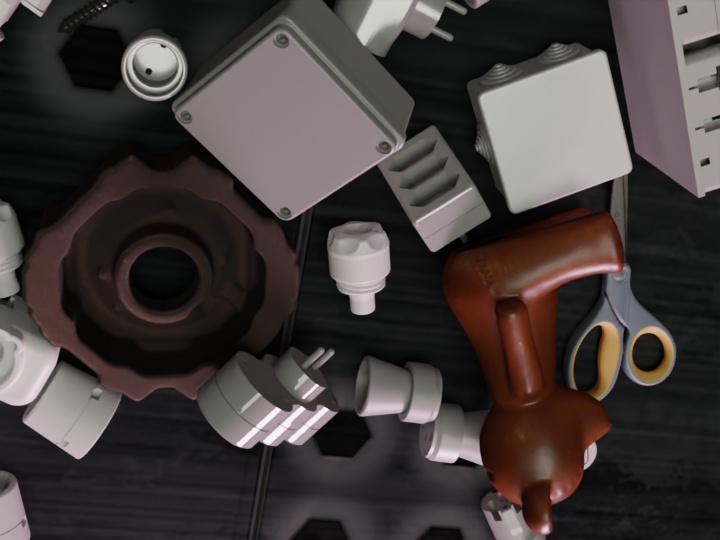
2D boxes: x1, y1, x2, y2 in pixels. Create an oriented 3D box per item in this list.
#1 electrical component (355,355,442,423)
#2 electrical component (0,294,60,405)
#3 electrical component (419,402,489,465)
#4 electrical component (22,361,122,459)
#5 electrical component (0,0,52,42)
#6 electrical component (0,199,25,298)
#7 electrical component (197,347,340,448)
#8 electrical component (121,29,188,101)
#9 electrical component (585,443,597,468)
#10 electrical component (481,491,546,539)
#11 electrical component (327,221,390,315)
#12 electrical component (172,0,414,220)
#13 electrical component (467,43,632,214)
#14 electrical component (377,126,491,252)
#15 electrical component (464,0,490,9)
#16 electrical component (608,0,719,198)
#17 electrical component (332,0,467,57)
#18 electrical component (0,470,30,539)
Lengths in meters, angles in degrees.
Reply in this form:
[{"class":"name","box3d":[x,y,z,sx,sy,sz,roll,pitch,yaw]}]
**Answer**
[{"class":"electrical component","box3d":[0.028,0.088,0.790,0.055,0.045,0.045,9,110,-12]},{"class":"electrical component","box3d":[-0.253,0.047,0.722,0.095,0.059,0.053,28,105,-18]},{"class":"electrical component","box3d":[0.077,0.124,0.813,0.055,0.045,0.045,9,110,-12]},{"class":"electrical component","box3d":[-0.203,0.097,0.754,0.047,0.055,0.055,35,103,-16]},{"class":"electrical component","box3d":[-0.227,-0.169,0.639,0.078,0.058,0.057,35,100,-19]},{"class":"electrical component","box3d":[-0.242,-0.013,0.709,0.043,0.043,0.062,-13,114,-3]},{"class":"electrical component","box3d":[-0.048,0.078,0.735,0.074,0.138,0.052,-43,71,10]},{"class":"electrical component","box3d":[-0.129,-0.131,0.676,0.040,0.046,0.040,-3,112,-8]},{"class":"electrical component","box3d":[0.153,0.123,0.813,0.044,0.065,0.044,-3,112,-8]},{"class":"electrical component","box3d":[0.121,0.199,0.854,0.040,0.040,0.046,-26,108,2]},{"class":"electrical component","box3d":[0.000,0.000,0.751,0.043,0.043,0.062,-7,114,-6]},{"class":"electrical component","box3d":[-0.041,-0.102,0.675,0.109,0.056,0.109,-30,117,34]},{"class":"electrical component","box3d":[0.126,-0.098,0.727,0.100,0.048,0.099,-20,114,0]},{"class":"electrical component","box3d":[0.056,-0.045,0.734,0.047,0.065,0.076,-32,142,5]},{"class":"electrical component","box3d":[0.081,-0.200,0.676,0.047,0.055,0.055,-29,113,0]},{"class":"electrical component","box3d":[0.209,-0.155,0.686,0.060,0.105,0.186,-18,114,-1]},{"class":"electrical component","box3d":[0.030,-0.172,0.685,0.079,0.043,0.077,23,107,-17]},{"class":"electrical component","box3d":[-0.270,0.177,0.776,0.055,0.055,0.047,-6,109,-7]}]
